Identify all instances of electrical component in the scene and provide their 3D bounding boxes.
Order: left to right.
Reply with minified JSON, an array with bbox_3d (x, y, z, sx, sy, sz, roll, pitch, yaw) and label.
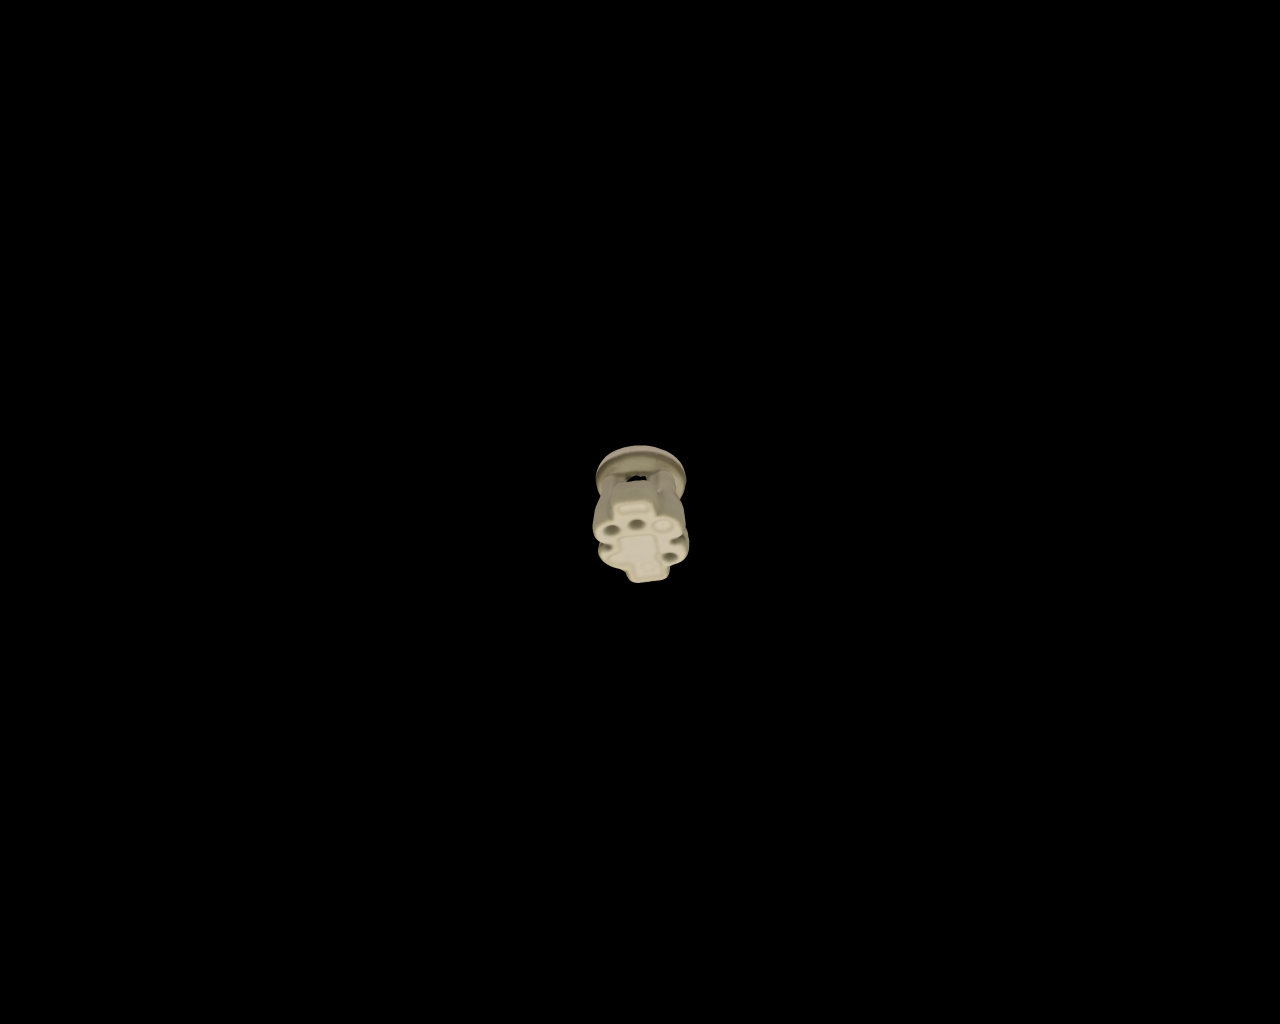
[{"bbox_3d":[0.001,-0.003,0.650,0.058,0.057,0.078,-5,-40,6],"label":"electrical component"}]
